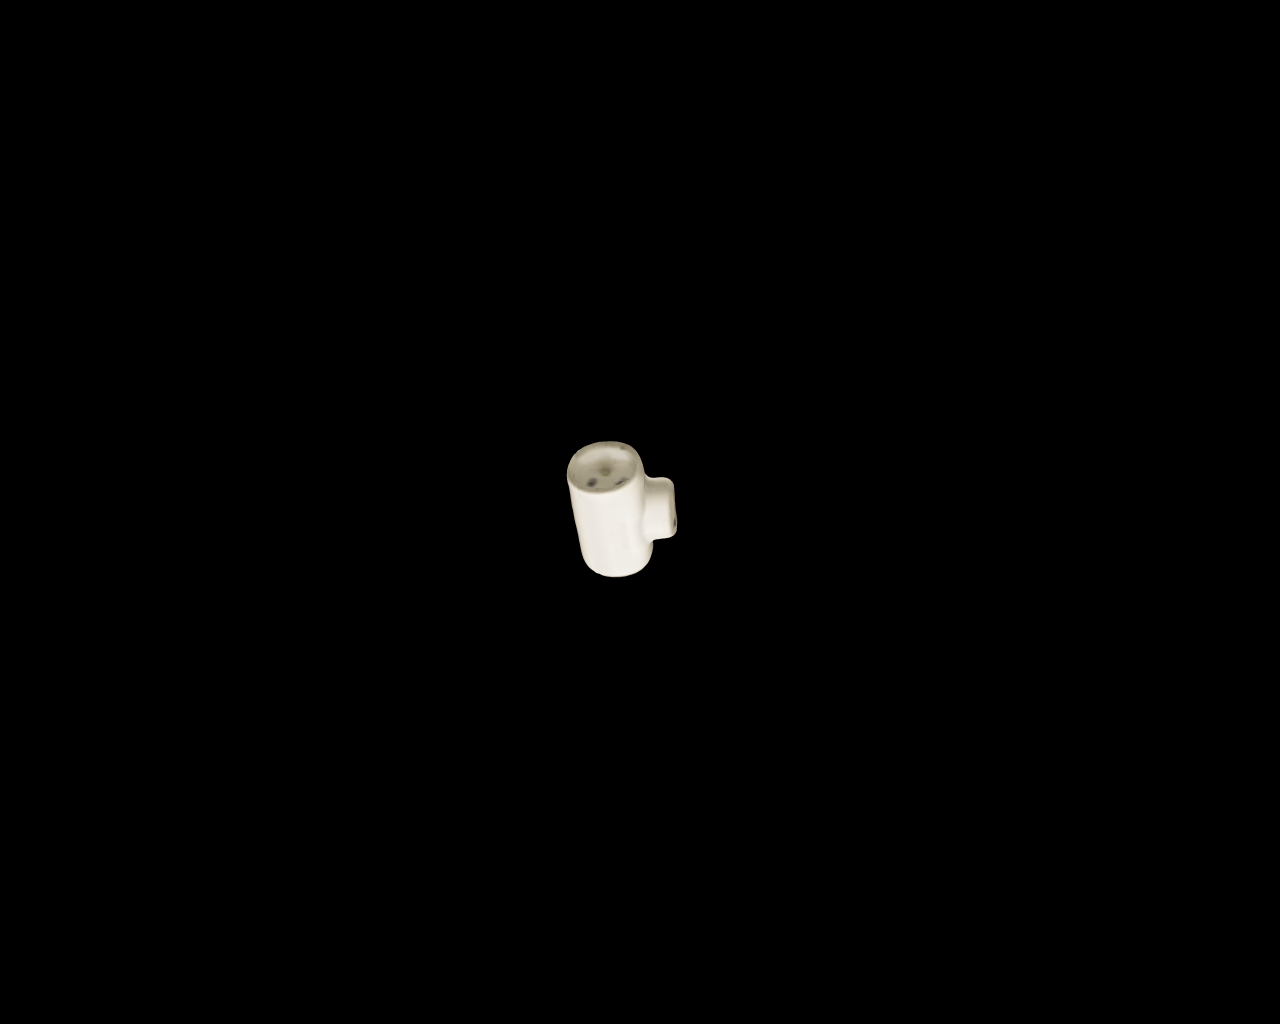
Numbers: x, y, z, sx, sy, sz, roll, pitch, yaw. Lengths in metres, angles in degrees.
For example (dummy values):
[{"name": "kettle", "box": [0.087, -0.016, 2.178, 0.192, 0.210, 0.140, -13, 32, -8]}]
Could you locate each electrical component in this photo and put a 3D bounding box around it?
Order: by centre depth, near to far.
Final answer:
[{"name": "electrical component", "box": [0.001, -0.003, 0.650, 0.079, 0.043, 0.077, -4, -43, 4]}]
